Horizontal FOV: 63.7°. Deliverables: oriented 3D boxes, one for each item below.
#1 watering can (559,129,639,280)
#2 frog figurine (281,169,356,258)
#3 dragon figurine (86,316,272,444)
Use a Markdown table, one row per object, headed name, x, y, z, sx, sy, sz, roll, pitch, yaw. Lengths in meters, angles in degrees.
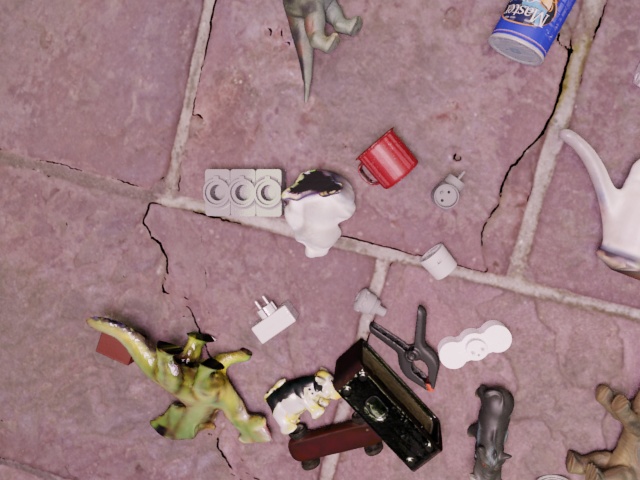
| name | x | y | z | sx | sy | sz | roll | pitch | yaw |
| --- | --- | --- | --- | --- | --- | --- | --- | --- | --- |
| watering can | 0.552 | -0.050 | 0.898 | 0.348 | 0.104 | 0.223 | 20 | 97 | 4 |
| frog figurine | 0.003 | -0.050 | 0.985 | 0.137 | 0.125 | 0.156 | -16 | 129 | 0 |
| dragon figurine | -0.282 | 0.305 | 1.027 | 0.410 | 0.124 | 0.240 | 18 | 106 | 1 |
